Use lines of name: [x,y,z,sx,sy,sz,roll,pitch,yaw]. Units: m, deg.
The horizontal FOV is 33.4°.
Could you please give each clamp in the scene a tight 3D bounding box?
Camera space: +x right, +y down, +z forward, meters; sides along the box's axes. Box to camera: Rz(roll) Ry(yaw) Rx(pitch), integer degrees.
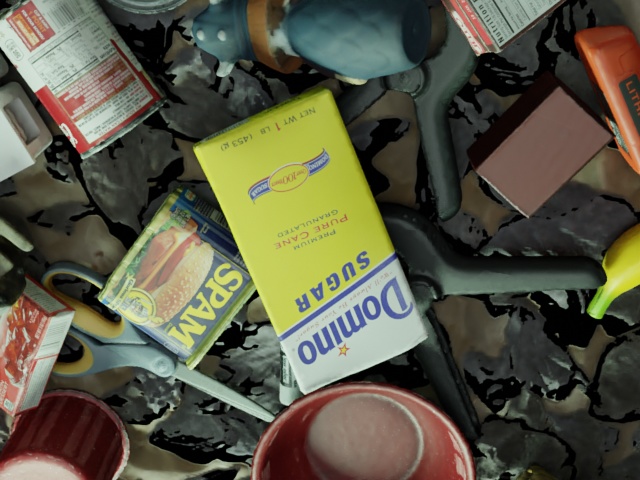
clamp: [0.046,-0.104,0.693,0.120,0.039,0.171,10,104,3]
clamp: [0.079,0.029,0.738,0.210,0.036,0.165,37,113,-8]

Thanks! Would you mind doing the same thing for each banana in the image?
banana: [0.278,0.006,0.724,0.198,0.037,0.069,-8,125,7]

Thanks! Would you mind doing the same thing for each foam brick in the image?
foam brick: [0.142,-0.062,0.695,0.051,0.053,0.078,41,108,-12]

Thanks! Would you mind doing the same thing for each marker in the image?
marker: [-0.020,0.062,0.767,0.020,0.020,0.121,1,110,3]

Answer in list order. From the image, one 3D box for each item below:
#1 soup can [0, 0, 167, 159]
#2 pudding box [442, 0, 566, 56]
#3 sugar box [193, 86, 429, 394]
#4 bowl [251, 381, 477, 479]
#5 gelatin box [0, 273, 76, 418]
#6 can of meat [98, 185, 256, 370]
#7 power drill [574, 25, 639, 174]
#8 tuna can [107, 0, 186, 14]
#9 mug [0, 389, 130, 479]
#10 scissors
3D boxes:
soup can: [-0.155,-0.113,0.684,0.068,0.068,0.102,-31,105,13]
pudding box: [0.119,-0.180,0.642,0.113,0.039,0.090,-37,106,-6]
sugar box: [-0.004,0.001,0.682,0.093,0.048,0.176,-24,101,-2]
bowl: [0.032,0.164,0.782,0.162,0.055,0.162,1,110,3]
gelatin box: [-0.222,0.069,0.759,0.073,0.030,0.089,33,111,21]
can of meat: [-0.093,0.024,0.738,0.084,0.057,0.102,36,108,-8]
power drill: [0.259,-0.133,0.660,0.188,0.057,0.184,-23,107,11]
tuna can: [-0.108,-0.188,0.672,0.086,0.033,0.086,1,110,3]
mug: [-0.197,0.180,0.786,0.093,0.081,0.117,14,110,-2]
scissors: [-0.134,0.098,0.788,0.201,0.016,0.096,43,108,-11]
